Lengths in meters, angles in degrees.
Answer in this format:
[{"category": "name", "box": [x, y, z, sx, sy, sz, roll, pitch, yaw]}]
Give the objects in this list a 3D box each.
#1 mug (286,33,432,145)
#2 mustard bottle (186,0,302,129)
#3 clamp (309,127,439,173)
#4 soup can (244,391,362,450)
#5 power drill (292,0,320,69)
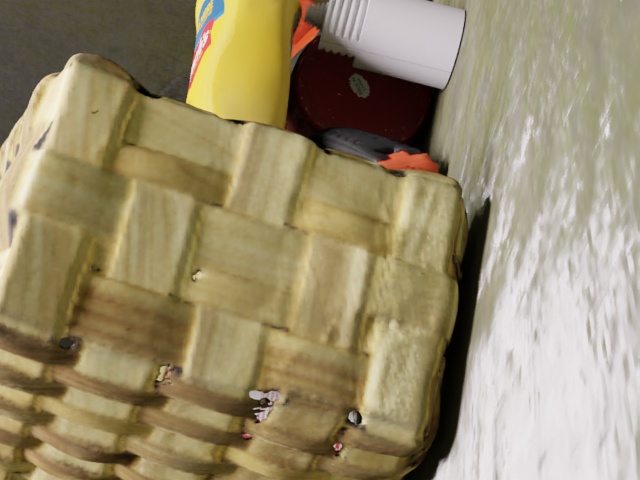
[{"category": "mug", "box": [0.024, -0.083, 0.636, 0.117, 0.093, 0.082, -54, -2, -22]}, {"category": "mustard bottle", "box": [-0.043, -0.081, 0.560, 0.096, 0.058, 0.191, 118, 160, -59]}, {"category": "clamp", "box": [0.006, 0.009, 0.568, 0.210, 0.036, 0.164, -26, 79, 64]}, {"category": "soup can", "box": [-0.034, 0.110, 0.583, 0.068, 0.102, 0.068, -168, 92, -88]}, {"category": "power drill", "box": [0.022, -0.187, 0.843, 0.188, 0.057, 0.184, -23, 41, 59]}]
